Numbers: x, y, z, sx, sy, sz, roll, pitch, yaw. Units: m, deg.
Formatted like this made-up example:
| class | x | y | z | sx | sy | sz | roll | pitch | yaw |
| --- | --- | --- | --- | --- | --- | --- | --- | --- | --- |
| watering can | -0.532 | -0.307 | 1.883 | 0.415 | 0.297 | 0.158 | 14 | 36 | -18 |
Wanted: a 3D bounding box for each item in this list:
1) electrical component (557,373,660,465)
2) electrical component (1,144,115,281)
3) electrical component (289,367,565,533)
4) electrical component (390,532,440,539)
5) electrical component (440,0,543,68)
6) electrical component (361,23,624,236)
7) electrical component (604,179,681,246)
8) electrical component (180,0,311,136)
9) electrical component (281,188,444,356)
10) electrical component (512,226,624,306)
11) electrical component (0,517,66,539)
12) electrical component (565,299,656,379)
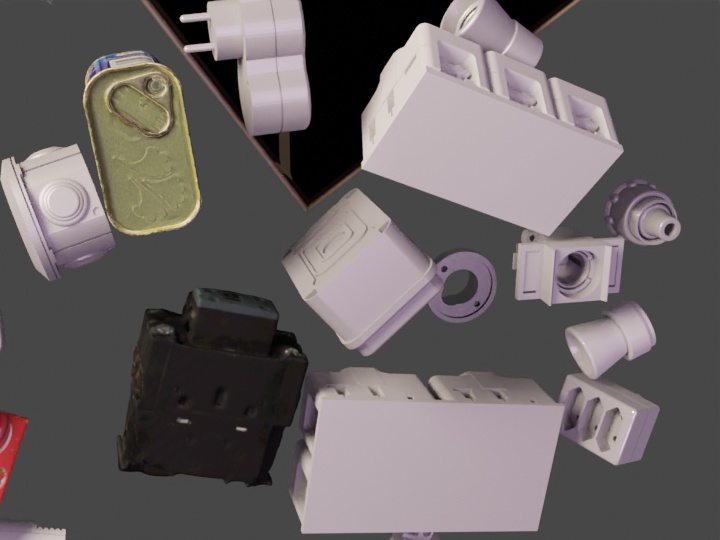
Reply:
| class | x | y | z | sx | sy | sz | roll | pitch | yaw |
| --- | --- | --- | --- | --- | --- | --- | --- | --- | --- |
| electrical component | 0.202 | 0.114 | 0.849 | 0.077 | 0.066 | 0.047 | 1 | 111 | -47 |
| electrical component | -0.189 | -0.037 | 0.675 | 0.051 | 0.080 | 0.080 | -21 | 113 | -13 |
| electrical component | 0.047 | 0.135 | 0.810 | 0.186 | 0.060 | 0.105 | 4 | 107 | -17 |
| electrical component | 0.045 | 0.237 | 0.847 | 0.048 | 0.055 | 0.066 | 21 | 102 | -21 |
| electrical component | 0.093 | -0.158 | 0.734 | 0.065 | 0.044 | 0.044 | 30 | 98 | -28 |
| electrical component | 0.086 | -0.095 | 0.728 | 0.150 | 0.061 | 0.089 | 18 | 133 | -20 |
| electrical component | 0.214 | -0.038 | 0.796 | 0.048 | 0.062 | 0.048 | -5 | 109 | -14 |
| electrical component | -0.076 | -0.153 | 0.681 | 0.074 | 0.052 | 0.138 | -9 | 110 | -13 |
| electrical component | 0.000 | 0.000 | 0.722 | 0.078 | 0.113 | 0.057 | -43 | 111 | 2 |
| electrical component | 0.148 | -0.005 | 0.788 | 0.081 | 0.064 | 0.042 | -3 | 110 | -14 |
| electrical component | -0.242 | 0.198 | 0.759 | 0.081 | 0.043 | 0.043 | 10 | 105 | -18 |
| electrical component | 0.194 | 0.053 | 0.831 | 0.055 | 0.045 | 0.045 | -26 | 113 | -6 |
